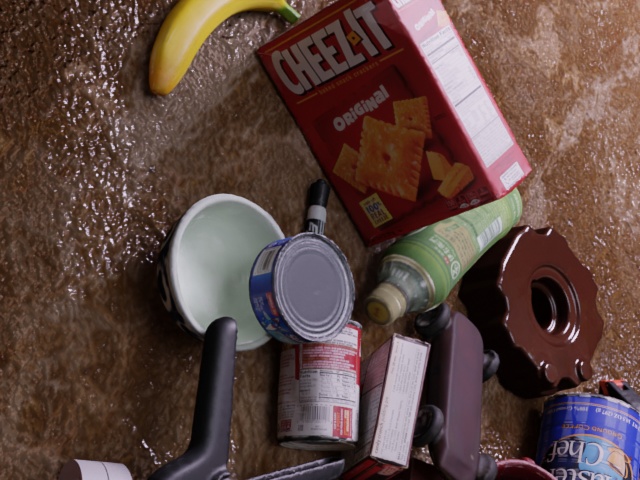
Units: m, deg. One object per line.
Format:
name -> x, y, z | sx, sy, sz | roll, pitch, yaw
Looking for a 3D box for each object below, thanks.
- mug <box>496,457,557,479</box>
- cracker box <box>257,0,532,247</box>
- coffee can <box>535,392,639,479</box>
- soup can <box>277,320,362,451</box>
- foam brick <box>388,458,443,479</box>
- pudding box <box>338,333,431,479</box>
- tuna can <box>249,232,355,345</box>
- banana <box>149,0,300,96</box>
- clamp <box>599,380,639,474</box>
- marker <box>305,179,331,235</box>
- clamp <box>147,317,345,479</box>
mug -> 0.174, 0.252, 0.973 | 0.093, 0.082, 0.117 | 21, 43, 1
cracker box -> 0.062, -0.114, 0.946 | 0.072, 0.164, 0.213 | -41, 104, -43
coffee can -> 0.261, 0.236, 1.053 | 0.102, 0.103, 0.140 | 34, 57, -29
soup can -> 0.000, 0.120, 0.887 | 0.068, 0.069, 0.102 | 16, 68, -37
foam brick -> 0.077, 0.235, 0.929 | 0.051, 0.053, 0.078 | 28, 61, -32
pudding box -> 0.054, 0.147, 0.908 | 0.039, 0.090, 0.113 | 17, 63, -11
tuna can -> -0.014, 0.039, 0.835 | 0.085, 0.034, 0.086 | 12, 73, -42
banana -> -0.088, -0.192, 0.925 | 0.197, 0.037, 0.069 | -38, 98, -40
clamp -> 0.333, 0.226, 1.114 | 0.039, 0.120, 0.171 | 2, 72, -30
marker -> -0.006, 0.001, 0.951 | 0.020, 0.020, 0.121 | 23, 63, -34
clamp -> -0.066, 0.182, 0.761 | 0.164, 0.036, 0.209 | 48, 52, -25
